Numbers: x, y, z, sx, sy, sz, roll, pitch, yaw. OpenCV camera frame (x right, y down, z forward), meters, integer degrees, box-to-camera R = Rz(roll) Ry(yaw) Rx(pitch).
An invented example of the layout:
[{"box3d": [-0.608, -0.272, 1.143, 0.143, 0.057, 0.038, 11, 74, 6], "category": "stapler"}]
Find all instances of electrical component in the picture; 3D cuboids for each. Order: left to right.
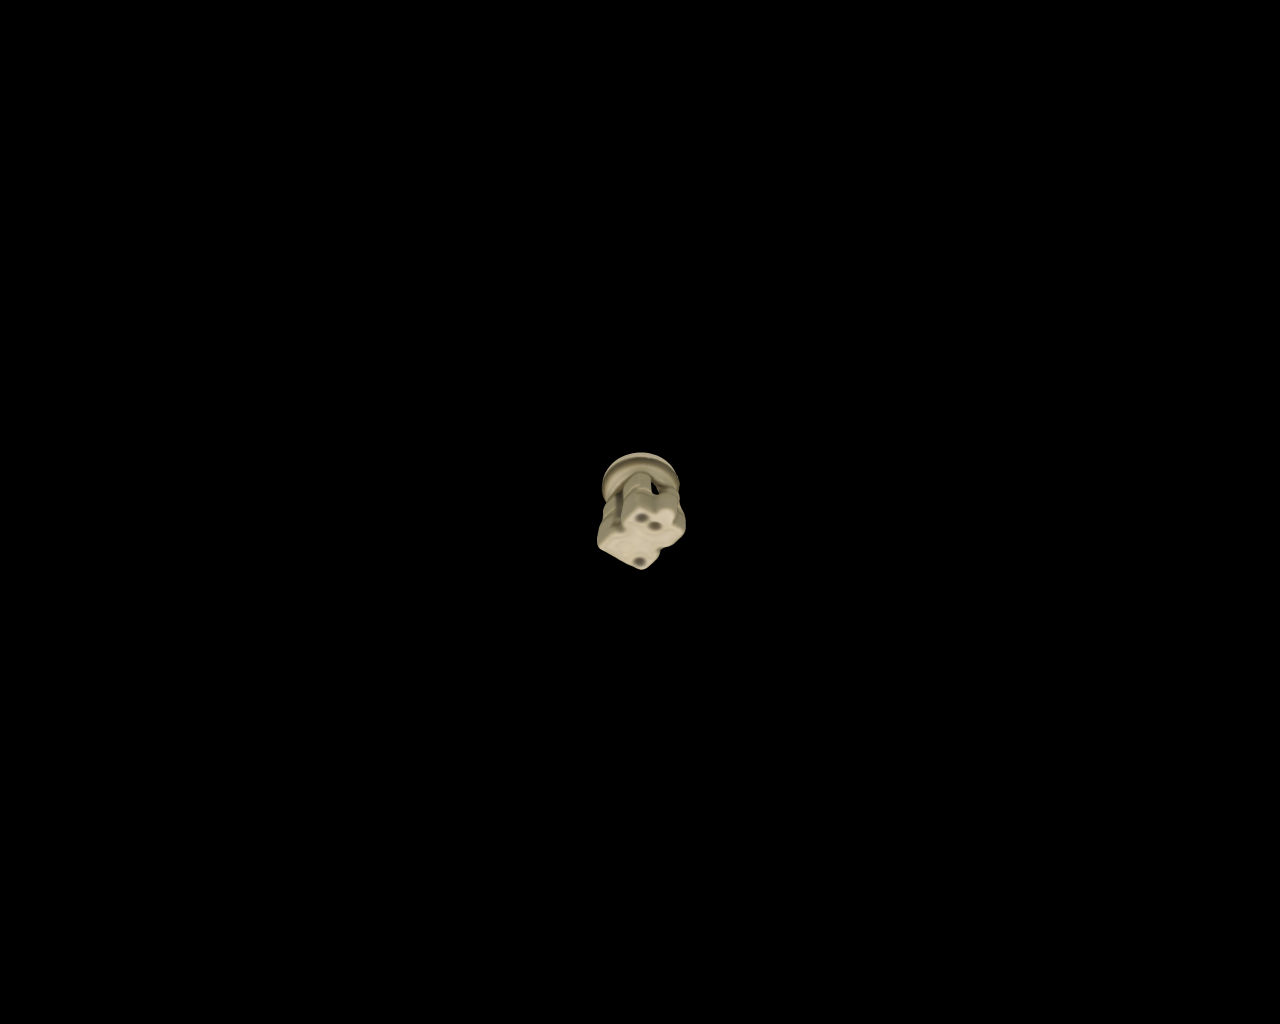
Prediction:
[{"box3d": [0.001, -0.003, 0.650, 0.048, 0.055, 0.066, 29, -54, -24], "category": "electrical component"}]
